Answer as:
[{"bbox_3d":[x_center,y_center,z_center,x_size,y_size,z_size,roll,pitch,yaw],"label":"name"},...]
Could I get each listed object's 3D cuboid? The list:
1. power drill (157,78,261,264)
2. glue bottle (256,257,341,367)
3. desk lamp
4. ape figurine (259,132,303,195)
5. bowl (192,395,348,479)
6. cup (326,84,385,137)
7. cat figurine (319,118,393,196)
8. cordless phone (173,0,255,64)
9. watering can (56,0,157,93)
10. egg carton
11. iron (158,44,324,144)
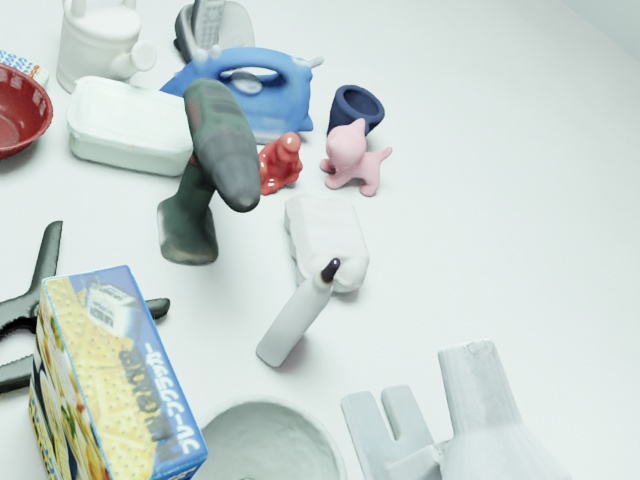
[{"bbox_3d":[-0.130,-0.068,0.668,0.076,0.208,0.229,3,51,-28],"label":"power drill"},{"bbox_3d":[-0.016,0.073,0.637,0.037,0.173,0.078,37,44,4],"label":"glue bottle"},{"bbox_3d":[0.131,0.206,0.577,0.118,0.213,0.203,-1,54,-31],"label":"desk lamp"},{"bbox_3d":[-0.057,-0.120,0.840,0.078,0.092,0.076,11,48,-22],"label":"ape figurine"},{"bbox_3d":[-0.061,0.237,0.538,0.168,0.074,0.167,16,46,-18],"label":"bowl"},{"bbox_3d":[0.052,-0.190,0.965,0.092,0.095,0.117,12,47,-21],"label":"cup"},{"bbox_3d":[0.055,-0.136,0.902,0.128,0.117,0.067,6,50,-26],"label":"cat figurine"},{"bbox_3d":[-0.157,-0.378,0.941,0.094,0.185,0.148,45,45,12],"label":"cordless phone"},{"bbox_3d":[-0.289,-0.289,0.778,0.173,0.194,0.101,30,44,-3],"label":"watering can"},{"bbox_3d":[0.007,0.003,0.787,0.107,0.069,0.150,5,50,-27],"label":"egg carton"},{"bbox_3d":[-0.120,-0.239,0.872,0.259,0.141,0.118,0,53,-31],"label":"iron"}]
